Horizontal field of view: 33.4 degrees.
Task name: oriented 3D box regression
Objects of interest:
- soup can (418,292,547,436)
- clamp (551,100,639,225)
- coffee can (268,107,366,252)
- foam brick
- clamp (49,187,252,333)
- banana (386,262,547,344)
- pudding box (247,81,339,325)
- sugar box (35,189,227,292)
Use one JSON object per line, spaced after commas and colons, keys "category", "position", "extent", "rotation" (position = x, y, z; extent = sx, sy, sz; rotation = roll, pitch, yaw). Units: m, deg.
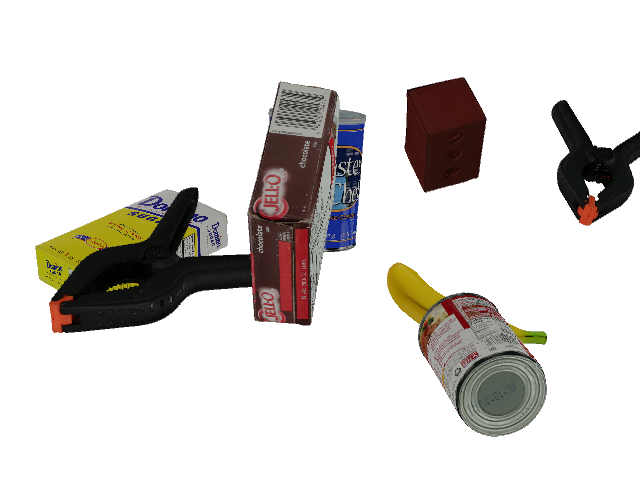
{"category": "soup can", "position": [0.118, 0.089, 0.785], "extent": [0.068, 0.068, 0.102], "rotation": [0, 21, -11]}
{"category": "clamp", "position": [0.287, -0.088, 1.138], "extent": [0.120, 0.039, 0.171], "rotation": [18, 47, 19]}
{"category": "coffee can", "position": [-0.008, -0.067, 1.135], "extent": [0.103, 0.140, 0.103], "rotation": [4, 12, -1]}
{"category": "foam brick", "position": [0.104, -0.089, 0.899], "extent": [0.053, 0.051, 0.078], "rotation": [-15, -35, -7]}
{"category": "clamp", "position": [-0.134, 0.019, 0.881], "extent": [0.209, 0.036, 0.165], "rotation": [-21, 38, -32]}
{"category": "banana", "position": [0.120, 0.068, 1.029], "extent": [0.069, 0.037, 0.198], "rotation": [2, 20, -44]}
{"category": "pudding box", "position": [-0.015, -0.021, 0.616], "extent": [0.039, 0.113, 0.090], "rotation": [8, -42, 5]}
{"category": "sugar box", "position": [-0.187, 0.005, 1.076], "extent": [0.093, 0.048, 0.175], "rotation": [23, 38, 33]}
